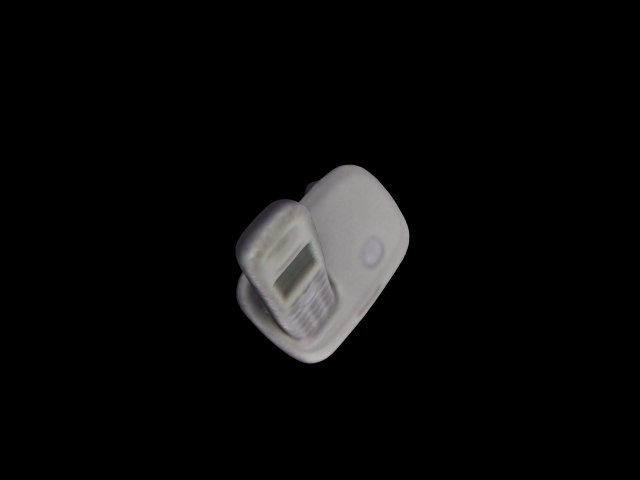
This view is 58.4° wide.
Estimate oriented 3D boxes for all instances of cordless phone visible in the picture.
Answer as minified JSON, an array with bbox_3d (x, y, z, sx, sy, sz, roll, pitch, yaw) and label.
[{"bbox_3d":[0.004,0.001,0.400,0.094,0.185,0.148,33,74,11],"label":"cordless phone"}]
